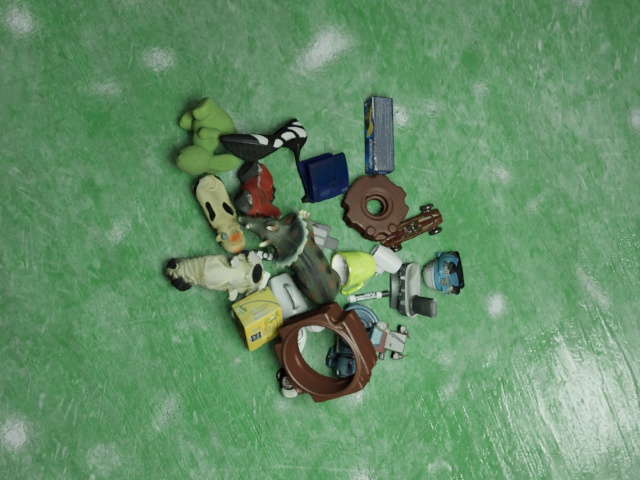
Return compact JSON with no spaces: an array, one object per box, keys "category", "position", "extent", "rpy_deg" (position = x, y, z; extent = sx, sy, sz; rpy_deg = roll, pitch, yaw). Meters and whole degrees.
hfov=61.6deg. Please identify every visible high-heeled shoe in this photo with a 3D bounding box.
[{"category":"high-heeled shoe","position":[-0.130,-0.260,1.296],"extent":[0.248,0.086,0.145],"rpy_deg":[12,61,-40]}]

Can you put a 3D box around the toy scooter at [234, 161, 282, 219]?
[{"category":"toy scooter","position":[-0.141,-0.104,1.300],"extent":[0.135,0.075,0.184],"rpy_deg":[42,32,-30]}]

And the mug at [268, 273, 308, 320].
[{"category":"mug","position":[-0.085,0.136,1.326],"extent":[0.081,0.109,0.107],"rpy_deg":[-24,84,-16]}]

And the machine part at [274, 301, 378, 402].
[{"category":"machine part","position":[0.012,0.258,1.226],"extent":[0.201,0.087,0.201],"rpy_deg":[-23,94,25]}]

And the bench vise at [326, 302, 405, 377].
[{"category":"bench vise","position":[0.092,0.250,1.320],"extent":[0.129,0.240,0.223],"rpy_deg":[30,63,-13]}]

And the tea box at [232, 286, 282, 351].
[{"category":"tea box","position":[-0.145,0.188,1.262],"extent":[0.098,0.169,0.068],"rpy_deg":[-29,67,-16]}]

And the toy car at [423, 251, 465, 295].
[{"category":"toy car","position":[0.334,0.096,1.465],"extent":[0.103,0.161,0.109],"rpy_deg":[-9,101,25]}]

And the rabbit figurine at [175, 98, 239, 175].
[{"category":"rabbit figurine","position":[-0.275,-0.217,1.263],"extent":[0.159,0.121,0.170],"rpy_deg":[41,60,-35]}]

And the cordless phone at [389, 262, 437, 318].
[{"category":"cordless phone","position":[0.254,0.132,1.398],"extent":[0.089,0.184,0.146],"rpy_deg":[2,88,-14]}]

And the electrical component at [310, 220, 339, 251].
[{"category":"electrical component","position":[-0.003,-0.004,1.385],"extent":[0.119,0.048,0.075],"rpy_deg":[25,82,-15]}]

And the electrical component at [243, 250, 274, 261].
[{"category":"electrical component","position":[-0.141,0.038,1.326],"extent":[0.094,0.063,0.021],"rpy_deg":[11,84,-20]}]

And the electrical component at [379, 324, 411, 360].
[{"category":"electrical component","position":[0.204,0.278,1.452],"extent":[0.078,0.045,0.102],"rpy_deg":[7,82,9]}]

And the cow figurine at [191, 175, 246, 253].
[{"category":"cow figurine","position":[-0.231,-0.061,1.266],"extent":[0.085,0.127,0.194],"rpy_deg":[-25,94,-15]}]

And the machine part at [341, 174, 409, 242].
[{"category":"machine part","position":[0.145,-0.088,1.411],"extent":[0.179,0.056,0.179],"rpy_deg":[1,76,-5]}]

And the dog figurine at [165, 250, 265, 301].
[{"category":"dog figurine","position":[-0.246,0.075,1.272],"extent":[0.172,0.191,0.121],"rpy_deg":[21,76,-62]}]

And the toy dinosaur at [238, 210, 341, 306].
[{"category":"toy dinosaur","position":[-0.022,0.071,1.261],"extent":[0.131,0.192,0.404],"rpy_deg":[-30,113,9]}]

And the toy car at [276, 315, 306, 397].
[{"category":"toy car","position":[-0.069,0.288,1.339],"extent":[0.056,0.073,0.201],"rpy_deg":[9,86,-15]}]

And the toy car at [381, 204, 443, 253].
[{"category":"toy car","position":[0.254,-0.034,1.473],"extent":[0.202,0.053,0.089],"rpy_deg":[-21,92,-17]}]

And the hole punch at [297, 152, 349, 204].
[{"category":"hole punch","position":[0.015,-0.161,1.376],"extent":[0.142,0.092,0.115],"rpy_deg":[-23,100,-22]}]

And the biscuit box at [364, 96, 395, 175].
[{"category":"biscuit box","position":[0.158,-0.276,1.441],"extent":[0.063,0.059,0.202],"rpy_deg":[0,88,-20]}]
